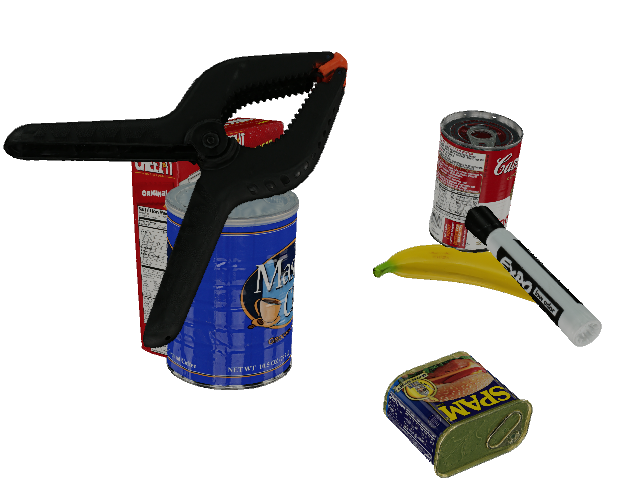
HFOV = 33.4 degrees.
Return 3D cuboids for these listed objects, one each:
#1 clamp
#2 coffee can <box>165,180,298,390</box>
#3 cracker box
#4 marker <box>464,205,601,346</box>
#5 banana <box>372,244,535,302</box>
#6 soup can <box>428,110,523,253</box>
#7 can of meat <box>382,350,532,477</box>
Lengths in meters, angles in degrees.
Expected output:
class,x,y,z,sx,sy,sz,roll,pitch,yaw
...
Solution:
class,x,y,z,sx,sy,sz,roll,pitch,yaw
clamp,-0.064,-0.043,0.649,0.209,0.164,0.036,-28,-16,-12
coffee can,-0.071,0.032,0.842,0.103,0.140,0.103,2,19,-1
cracker box,-0.109,-0.006,1.065,0.072,0.214,0.163,9,18,34
marker,0.120,0.017,0.621,0.020,0.020,0.121,0,34,-30
banana,0.156,0.035,1.099,0.198,0.037,0.069,7,37,10
soup can,0.129,-0.049,0.900,0.068,0.102,0.068,3,32,-2
can of meat,0.117,0.148,0.930,0.101,0.057,0.084,-15,36,-28
